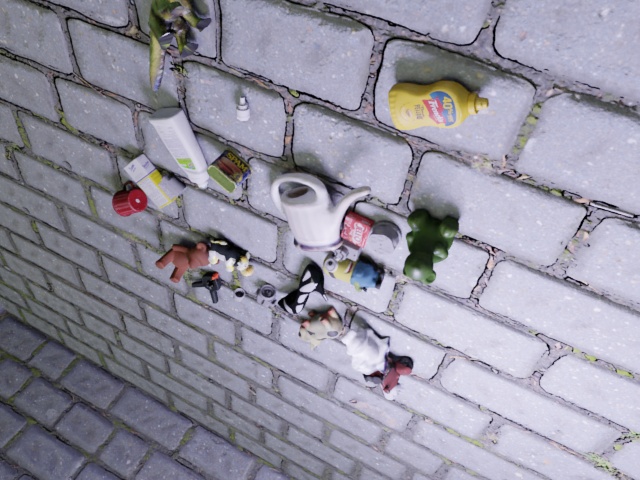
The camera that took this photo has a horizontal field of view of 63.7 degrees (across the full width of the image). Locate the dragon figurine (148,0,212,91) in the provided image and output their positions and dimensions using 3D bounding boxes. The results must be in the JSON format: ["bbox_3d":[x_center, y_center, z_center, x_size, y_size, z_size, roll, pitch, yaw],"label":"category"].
[{"bbox_3d":[-0.383,-0.547,1.185,0.404,0.124,0.243,-34,88,46],"label":"dragon figurine"}]

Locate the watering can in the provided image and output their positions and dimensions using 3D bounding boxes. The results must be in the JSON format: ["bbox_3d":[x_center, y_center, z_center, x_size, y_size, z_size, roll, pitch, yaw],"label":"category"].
[{"bbox_3d":[0.004,-0.067,1.327,0.349,0.106,0.220,11,130,41],"label":"watering can"}]

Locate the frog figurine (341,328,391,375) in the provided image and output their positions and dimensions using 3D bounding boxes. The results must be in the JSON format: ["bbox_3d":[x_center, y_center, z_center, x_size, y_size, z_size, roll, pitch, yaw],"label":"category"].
[{"bbox_3d":[0.131,0.343,1.619,0.159,0.138,0.122,21,171,-12],"label":"frog figurine"}]
